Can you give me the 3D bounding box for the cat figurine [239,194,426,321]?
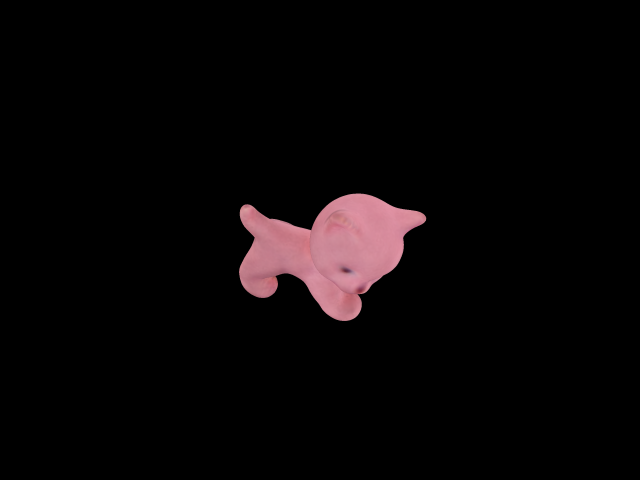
[{"bbox_3d":[0.004,0.001,0.400,0.127,0.118,0.067,13,62,7],"label":"cat figurine"}]
